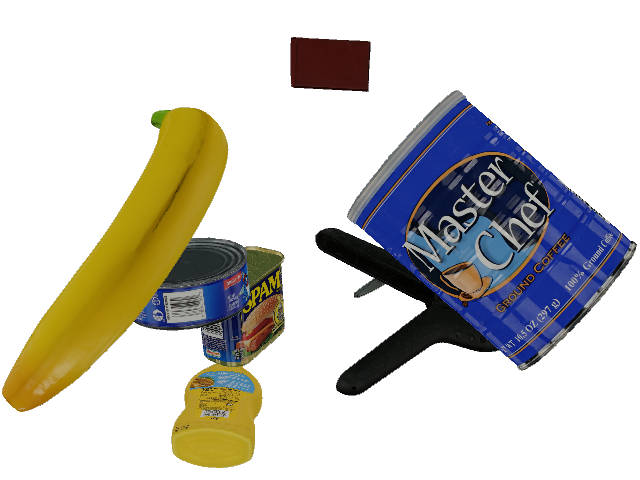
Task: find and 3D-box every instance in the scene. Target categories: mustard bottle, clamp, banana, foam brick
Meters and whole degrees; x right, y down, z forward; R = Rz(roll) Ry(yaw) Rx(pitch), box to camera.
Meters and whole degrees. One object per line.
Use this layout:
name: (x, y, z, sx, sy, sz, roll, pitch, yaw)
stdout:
mustard bottle: (-0.121, 0.201, 1.314, 0.096, 0.058, 0.191, 1, 25, 2)
clamp: (0.099, 0.061, 0.891, 0.210, 0.164, 0.036, 3, -39, -3)
banana: (-0.087, -0.004, 0.515, 0.037, 0.197, 0.070, 39, -43, -20)
foam brick: (0.009, -0.180, 1.093, 0.078, 0.051, 0.053, 2, 11, -6)

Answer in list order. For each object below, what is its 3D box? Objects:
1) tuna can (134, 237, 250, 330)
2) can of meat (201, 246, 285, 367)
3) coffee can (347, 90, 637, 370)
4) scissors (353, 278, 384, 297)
tuna can: (-0.090, 0.028, 0.715, 0.086, 0.034, 0.086, -4, 20, 1)
can of meat: (-0.077, 0.065, 1.053, 0.058, 0.084, 0.101, 11, 27, 27)
coffee can: (0.101, -0.006, 0.643, 0.140, 0.103, 0.102, 42, 5, 5)
scissors: (0.079, 0.024, 1.261, 0.201, 0.016, 0.096, -10, 40, -44)
